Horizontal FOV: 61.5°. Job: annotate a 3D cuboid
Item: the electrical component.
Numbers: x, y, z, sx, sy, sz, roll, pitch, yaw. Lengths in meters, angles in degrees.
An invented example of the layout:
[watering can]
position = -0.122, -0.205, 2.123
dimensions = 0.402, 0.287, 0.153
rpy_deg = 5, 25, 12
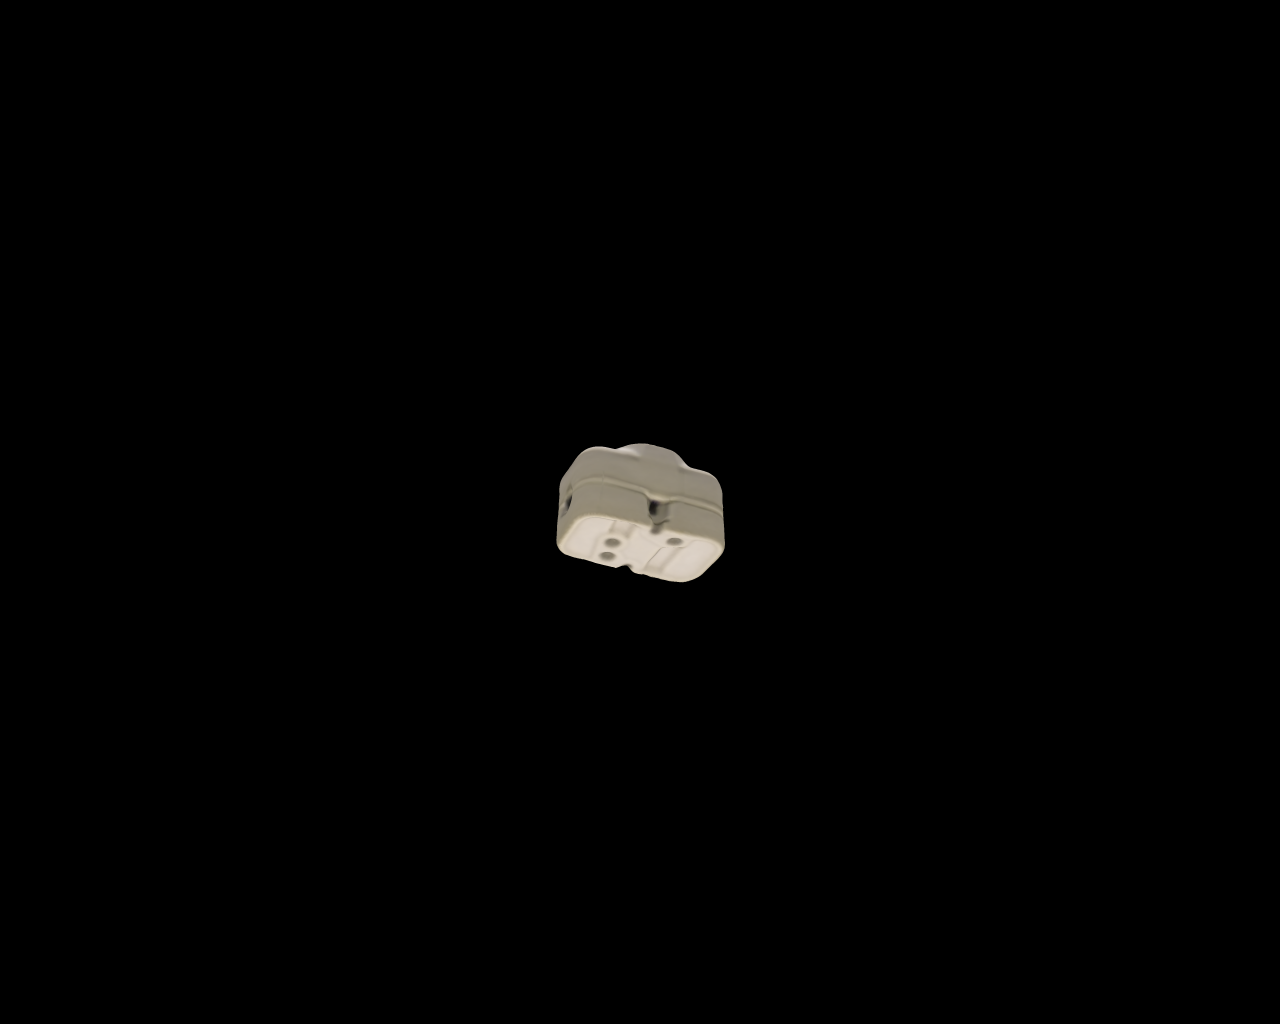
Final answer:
[electrical component]
position = 0.001, -0.003, 0.650
dimensions = 0.095, 0.059, 0.053
rpy_deg = 14, -36, -20
